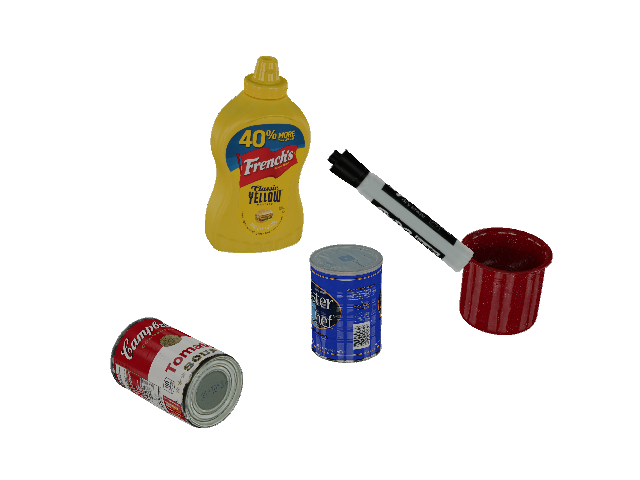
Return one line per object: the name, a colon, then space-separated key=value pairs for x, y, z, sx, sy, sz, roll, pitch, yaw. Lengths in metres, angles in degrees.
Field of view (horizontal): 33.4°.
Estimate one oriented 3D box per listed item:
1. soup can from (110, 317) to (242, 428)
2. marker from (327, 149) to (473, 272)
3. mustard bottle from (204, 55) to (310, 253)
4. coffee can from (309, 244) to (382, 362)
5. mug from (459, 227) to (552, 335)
soup can: x=-0.125 y=0.115 z=0.928 sx=0.102 sy=0.068 sz=0.068 roll=20 pitch=13 yaw=40
marker: x=0.055 y=-0.022 z=0.745 sx=0.121 sy=0.020 sz=0.020 roll=39 pitch=-3 yaw=-3
mustard bottle: x=-0.058 y=-0.083 z=1.027 sx=0.096 sy=0.192 sz=0.058 roll=-4 pitch=29 yaw=-20
coffee can: x=0.037 y=0.088 z=1.516 sx=0.103 sy=0.140 sz=0.103 roll=-1 pitch=21 yaw=0
mug: x=0.184 y=0.038 z=1.111 sx=0.093 sy=0.081 sz=0.117 roll=-5 pitch=31 yaw=-12
